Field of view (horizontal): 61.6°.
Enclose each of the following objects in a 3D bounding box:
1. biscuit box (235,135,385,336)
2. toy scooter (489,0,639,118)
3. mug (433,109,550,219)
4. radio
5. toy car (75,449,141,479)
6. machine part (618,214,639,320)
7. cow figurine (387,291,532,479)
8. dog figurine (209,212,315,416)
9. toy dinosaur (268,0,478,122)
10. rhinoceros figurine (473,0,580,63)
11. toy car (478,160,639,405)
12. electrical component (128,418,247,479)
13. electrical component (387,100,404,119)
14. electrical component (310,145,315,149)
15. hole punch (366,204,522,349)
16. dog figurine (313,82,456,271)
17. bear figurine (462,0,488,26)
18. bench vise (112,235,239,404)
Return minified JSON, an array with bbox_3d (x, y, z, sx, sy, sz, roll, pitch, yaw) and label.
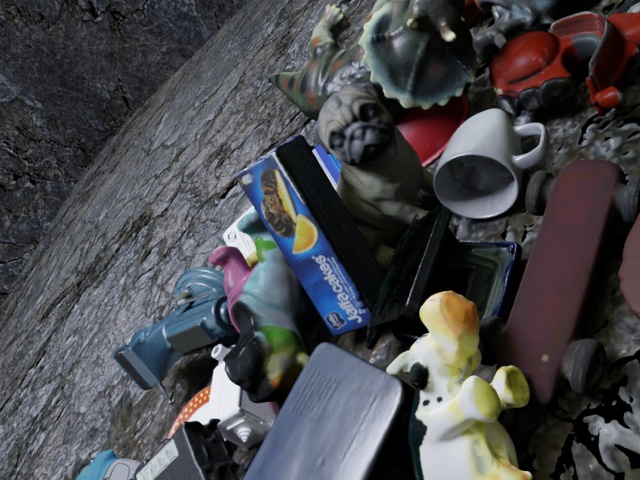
[{"bbox_3d":[-0.001,-0.002,0.552,0.059,0.202,0.063,-24,12,35],"label":"biscuit box"},{"bbox_3d":[0.251,-0.167,0.535,0.184,0.075,0.135,-10,48,42],"label":"toy scooter"},{"bbox_3d":[0.175,-0.090,0.543,0.109,0.080,0.107,-27,28,42],"label":"mug"},{"bbox_3d":[0.002,0.209,0.441,0.131,0.073,0.229,5,62,54],"label":"radio"},{"bbox_3d":[-0.230,0.312,0.616,0.103,0.109,0.162,-28,26,11],"label":"toy car"},{"bbox_3d":[0.278,0.008,0.315,0.179,0.056,0.179,-35,33,27],"label":"machine part"},{"bbox_3d":[0.095,0.125,0.375,0.098,0.068,0.167,-41,51,42],"label":"cow figurine"},{"bbox_3d":[-0.034,0.088,0.606,0.108,0.191,0.219,-37,64,35],"label":"dog figurine"},{"bbox_3d":[0.043,-0.211,0.673,0.405,0.131,0.192,-18,39,46],"label":"toy dinosaur"},{"bbox_3d":[0.258,-0.287,0.635,0.190,0.112,0.073,-33,14,5],"label":"rhinoceros figurine"},{"bbox_3d":[0.187,0.027,0.414,0.089,0.053,0.202,9,68,42],"label":"toy car"},{"bbox_3d":[-0.122,0.261,0.522,0.115,0.058,0.134,-46,56,24],"label":"electrical component"},{"bbox_3d":[0.069,-0.155,0.701,0.094,0.021,0.063,-41,31,13],"label":"electrical component"},{"bbox_3d":[-0.005,-0.071,0.787,0.075,0.047,0.119,-39,70,23],"label":"electrical component"},{"bbox_3d":[0.109,0.042,0.486,0.116,0.092,0.142,139,152,-73],"label":"hole punch"},{"bbox_3d":[0.040,-0.070,0.589,0.172,0.190,0.121,-32,34,32],"label":"dog figurine"},{"bbox_3d":[0.206,-0.333,0.745,0.196,0.120,0.132,17,74,53],"label":"bear figurine"},{"bbox_3d":[-0.166,0.101,0.757,0.223,0.129,0.241,-38,10,37],"label":"bench vise"}]
